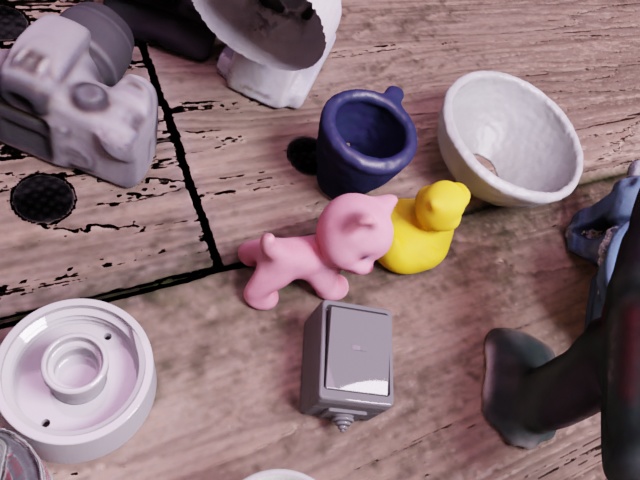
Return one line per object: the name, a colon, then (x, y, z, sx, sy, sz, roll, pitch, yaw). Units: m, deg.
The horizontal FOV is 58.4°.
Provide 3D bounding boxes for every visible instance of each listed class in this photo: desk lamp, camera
desk lamp: (-0.033, -0.222, 0.524, 0.118, 0.213, 0.203, 25, 57, -5)
camera: (-0.197, -0.139, 0.486, 0.143, 0.100, 0.137, 22, 57, -7)

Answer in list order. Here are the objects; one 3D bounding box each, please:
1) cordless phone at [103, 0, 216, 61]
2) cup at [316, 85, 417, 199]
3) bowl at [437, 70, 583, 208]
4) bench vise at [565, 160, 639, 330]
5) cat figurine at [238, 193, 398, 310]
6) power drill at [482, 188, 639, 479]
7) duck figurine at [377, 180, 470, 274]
cordless phone: (-0.137, -0.275, 0.532, 0.148, 0.185, 0.094, 11, 59, -14)
cup: (0.038, -0.089, 0.548, 0.091, 0.095, 0.118, 32, 56, -1)
bowl: (0.192, -0.097, 0.621, 0.168, 0.074, 0.167, 9, 60, -15)
bench vise: (0.315, -0.004, 0.528, 0.122, 0.219, 0.207, 3, 61, -18)
cat figurine: (0.004, 0.002, 0.472, 0.128, 0.117, 0.067, -7, 65, -23)
power drill: (0.215, 0.082, 0.450, 0.076, 0.208, 0.229, 18, 58, -10)
duck figurine: (0.099, -0.019, 0.537, 0.105, 0.086, 0.077, -31, 76, -31)
